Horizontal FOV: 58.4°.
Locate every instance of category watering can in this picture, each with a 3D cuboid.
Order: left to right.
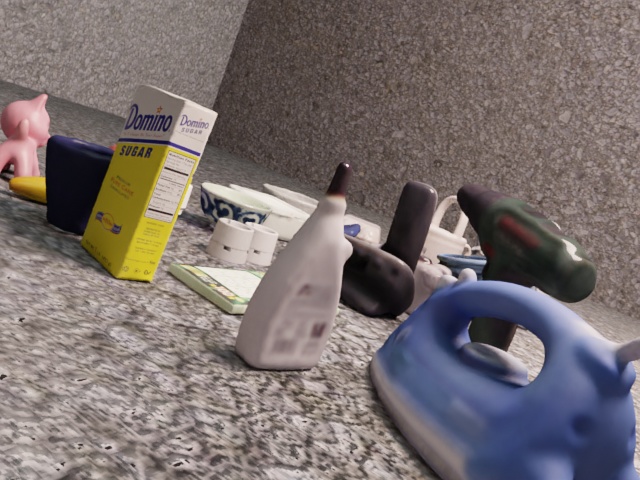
[{"bbox_3d":[0.248,-0.001,1.191,0.100,0.194,0.173,27,10,41],"label":"watering can"}]

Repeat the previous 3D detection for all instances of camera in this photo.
[{"bbox_3d":[0.149,0.054,0.905,0.142,0.101,0.137,26,9,32],"label":"camera"}]

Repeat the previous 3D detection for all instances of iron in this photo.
[{"bbox_3d":[0.127,0.091,0.438,0.119,0.141,0.257,16,9,-29],"label":"iron"}]

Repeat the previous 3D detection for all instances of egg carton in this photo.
[{"bbox_3d":[0.084,-0.011,1.301,0.107,0.069,0.150,21,8,4],"label":"egg carton"}]

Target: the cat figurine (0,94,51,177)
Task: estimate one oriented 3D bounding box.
[{"bbox_3d":[-0.399,-0.143,0.769,0.067,0.118,0.127,17,9,-25],"label":"cat figurine"}]

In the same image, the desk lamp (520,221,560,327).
[{"bbox_3d":[0.395,0.056,1.112,0.117,0.213,0.204,25,9,32],"label":"desk lamp"}]

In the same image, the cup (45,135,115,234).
[{"bbox_3d":[-0.253,-0.056,0.633,0.091,0.095,0.118,24,8,21],"label":"cup"}]

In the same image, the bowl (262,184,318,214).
[{"bbox_3d":[-0.058,-0.062,1.258,0.167,0.075,0.167,20,8,-3],"label":"bowl"}]

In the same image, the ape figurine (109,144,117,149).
[{"bbox_3d":[-0.282,-0.087,0.785,0.076,0.092,0.078,23,8,16],"label":"ape figurine"}]

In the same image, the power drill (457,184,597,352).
[{"bbox_3d":[0.203,0.049,0.677,0.076,0.208,0.229,16,9,-28],"label":"power drill"}]

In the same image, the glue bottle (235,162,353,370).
[{"bbox_3d":[-0.007,0.020,0.460,0.078,0.173,0.037,13,11,-43],"label":"glue bottle"}]

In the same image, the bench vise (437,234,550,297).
[{"bbox_3d":[0.311,0.033,1.027,0.207,0.220,0.121,21,8,-1],"label":"bench vise"}]

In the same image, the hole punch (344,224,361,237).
[{"bbox_3d":[0.008,0.003,0.921,0.101,0.091,0.109,21,8,4],"label":"hole punch"}]

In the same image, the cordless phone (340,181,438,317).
[{"bbox_3d":[0.078,-0.001,0.781,0.147,0.185,0.094,25,9,27],"label":"cordless phone"}]
